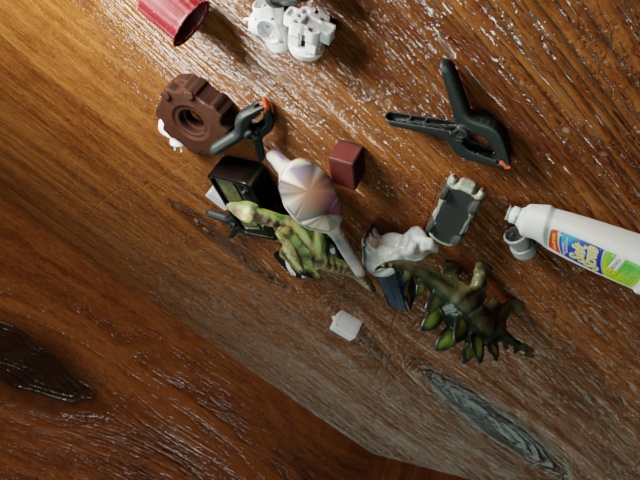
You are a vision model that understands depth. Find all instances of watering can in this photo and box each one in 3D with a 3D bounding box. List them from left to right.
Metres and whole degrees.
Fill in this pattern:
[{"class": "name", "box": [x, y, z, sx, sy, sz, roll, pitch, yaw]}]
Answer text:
[{"class": "watering can", "box": [0.003, -0.054, 1.074, 0.347, 0.104, 0.224, 51, 178, -4]}]

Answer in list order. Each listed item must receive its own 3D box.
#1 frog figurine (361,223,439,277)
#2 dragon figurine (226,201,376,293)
[{"class": "frog figurine", "box": [0.175, 0.026, 1.115, 0.160, 0.123, 0.137, 10, 180, 17]}, {"class": "dragon figurine", "box": [-0.030, 0.029, 1.157, 0.409, 0.246, 0.120, 37, 110, -5]}]
